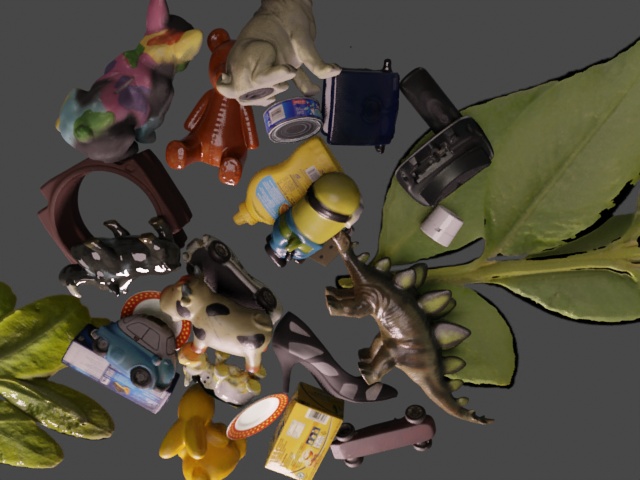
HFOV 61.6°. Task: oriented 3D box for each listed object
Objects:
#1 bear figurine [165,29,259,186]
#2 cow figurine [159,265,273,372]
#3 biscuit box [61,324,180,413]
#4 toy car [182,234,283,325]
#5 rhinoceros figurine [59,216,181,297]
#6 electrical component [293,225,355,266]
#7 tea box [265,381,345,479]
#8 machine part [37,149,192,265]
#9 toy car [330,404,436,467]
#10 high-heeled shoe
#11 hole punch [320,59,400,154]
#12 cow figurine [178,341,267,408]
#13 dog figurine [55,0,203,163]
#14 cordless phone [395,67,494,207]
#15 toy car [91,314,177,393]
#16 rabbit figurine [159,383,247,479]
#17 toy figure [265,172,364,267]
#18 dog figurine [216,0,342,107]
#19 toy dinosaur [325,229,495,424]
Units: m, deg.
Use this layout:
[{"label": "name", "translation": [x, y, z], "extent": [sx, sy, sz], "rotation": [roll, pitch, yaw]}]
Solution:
[{"label": "bear figurine", "translation": [-0.138, -0.197, 0.784], "extent": [0.120, 0.132, 0.195], "rotation": [19, -63, -1]}, {"label": "cow figurine", "translation": [-0.169, 0.123, 0.873], "extent": [0.195, 0.085, 0.127], "rotation": [21, -58, 2]}, {"label": "biscuit box", "translation": [-0.365, 0.238, 0.995], "extent": [0.202, 0.063, 0.059], "rotation": [32, -71, -9]}, {"label": "toy car", "translation": [-0.150, 0.074, 0.925], "extent": [0.073, 0.056, 0.201], "rotation": [-38, -77, 23]}, {"label": "rhinoceros figurine", "translation": [-0.307, 0.030, 0.823], "extent": [0.190, 0.073, 0.111], "rotation": [-11, -59, 6]}, {"label": "electrical component", "translation": [-0.002, -0.001, 0.894], "extent": [0.078, 0.045, 0.102], "rotation": [24, -64, -36]}, {"label": "tea box", "translation": [-0.029, 0.365, 1.019], "extent": [0.098, 0.068, 0.169], "rotation": [24, -69, -5]}, {"label": "machine part", "translation": [-0.332, -0.040, 0.876], "extent": [0.201, 0.087, 0.201], "rotation": [-25, -74, 13]}, {"label": "toy car", "translation": [0.119, 0.369, 1.020], "extent": [0.202, 0.053, 0.089], "rotation": [-16, -60, 6]}, {"label": "high-heeled shoe", "translation": [0.031, 0.213, 0.974], "extent": [0.249, 0.086, 0.145], "rotation": [10, -100, -19]}, {"label": "hole punch", "translation": [0.060, -0.196, 0.793], "extent": [0.116, 0.092, 0.142], "rotation": [3, -73, -1]}, {"label": "cow figurine", "translation": [-0.191, 0.247, 0.981], "extent": [0.167, 0.068, 0.098], "rotation": [30, -58, -15]}, {"label": "dog figurine", "translation": [-0.257, -0.229, 0.757], "extent": [0.108, 0.191, 0.219], "rotation": [41, -57, -5]}, {"label": "cordless phone", "translation": [0.160, -0.154, 0.817], "extent": [0.146, 0.089, 0.184], "rotation": [-38, -87, 17]}, {"label": "toy car", "translation": [-0.307, 0.182, 0.935], "extent": [0.162, 0.109, 0.103], "rotation": [38, -94, 2]}, {"label": "rabbit figurine", "translation": [-0.229, 0.359, 1.000], "extent": [0.122, 0.162, 0.173], "rotation": [-7, -87, 19]}, {"label": "toy figure", "translation": [-0.013, -0.028, 0.808], "extent": [0.180, 0.082, 0.089], "rotation": [-33, -29, 27]}, {"label": "dog figurine", "translation": [-0.074, -0.289, 0.720], "extent": [0.172, 0.121, 0.190], "rotation": [-17, -90, -34]}, {"label": "toy dinosaur", "translation": [0.152, 0.167, 0.917], "extent": [0.199, 0.105, 0.470], "rotation": [-26, -69, 9]}]
